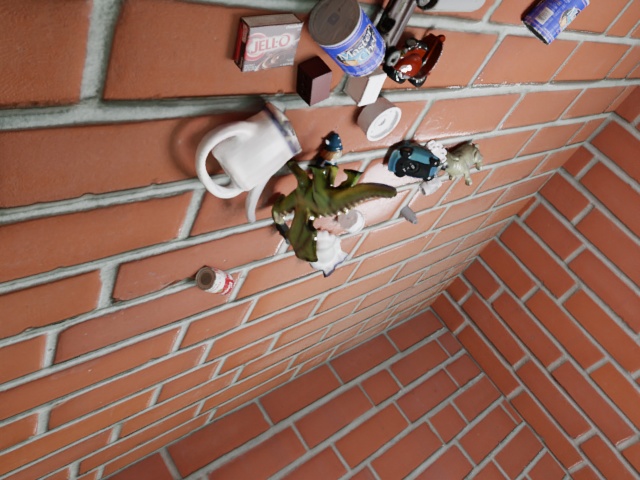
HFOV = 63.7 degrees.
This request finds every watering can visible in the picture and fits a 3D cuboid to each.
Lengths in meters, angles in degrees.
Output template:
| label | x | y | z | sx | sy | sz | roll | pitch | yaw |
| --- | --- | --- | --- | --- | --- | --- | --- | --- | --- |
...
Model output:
| label | x | y | z | sx | sy | sz | roll | pitch | yaw |
| --- | --- | --- | --- | --- | --- | --- | --- | --- | --- |
| watering can | -0.139 | -0.162 | 1.115 | 0.225 | 0.105 | 0.342 | -38 | 157 | -3 |

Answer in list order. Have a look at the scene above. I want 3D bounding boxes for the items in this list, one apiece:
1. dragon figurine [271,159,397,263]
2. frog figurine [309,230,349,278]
| label | x | y | z | sx | sy | sz | roll | pitch | yaw |
| --- | --- | --- | --- | --- | --- | --- | --- | --- | --- |
| dragon figurine | 0.004 | -0.062 | 1.237 | 0.122 | 0.414 | 0.241 | 5 | 104 | -39 |
| frog figurine | 0.007 | 0.026 | 1.739 | 0.137 | 0.125 | 0.157 | -32 | 121 | 7 |
